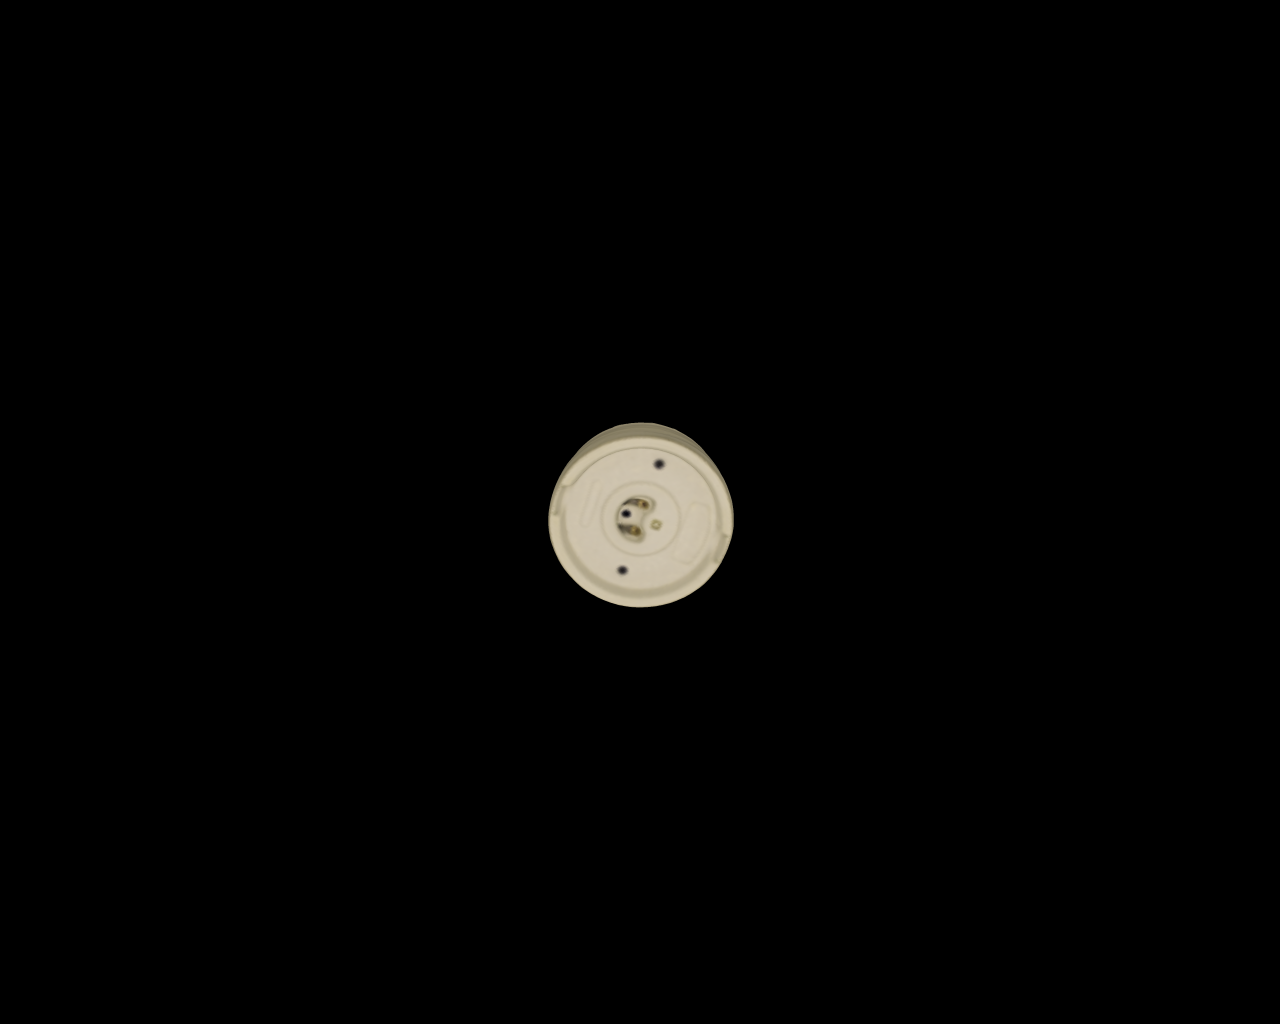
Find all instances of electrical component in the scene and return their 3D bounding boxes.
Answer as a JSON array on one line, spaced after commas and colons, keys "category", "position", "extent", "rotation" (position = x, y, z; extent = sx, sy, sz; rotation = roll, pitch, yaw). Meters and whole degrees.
[{"category": "electrical component", "position": [0.001, -0.003, 0.650], "extent": [0.108, 0.108, 0.060], "rotation": [0, 20, 0]}]
